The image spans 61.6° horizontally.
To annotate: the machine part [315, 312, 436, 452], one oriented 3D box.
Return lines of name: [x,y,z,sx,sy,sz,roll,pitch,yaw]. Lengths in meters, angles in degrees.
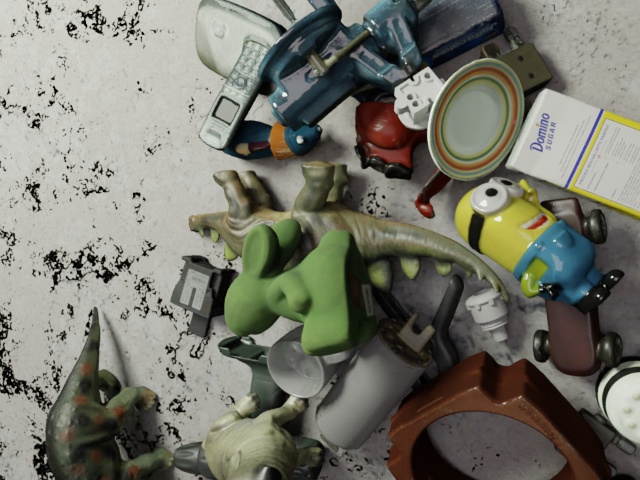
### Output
machine part: [0.063,0.181,0.669,0.079,0.079,0.243,40,120,15]

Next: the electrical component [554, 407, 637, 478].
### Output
electrical component: [0.309,0.230,0.626,0.094,0.021,0.063,34,102,18]

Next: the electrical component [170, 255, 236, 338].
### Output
electrical component: [-0.179,0.087,0.796,0.075,0.047,0.119,23,97,20]

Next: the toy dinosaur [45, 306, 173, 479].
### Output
toy dinosaur: [-0.328,0.303,0.781,0.131,0.192,0.405,-30,82,17]

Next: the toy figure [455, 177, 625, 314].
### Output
toy figure: [0.225,0.007,0.579,0.180,0.082,0.089,46,125,23]

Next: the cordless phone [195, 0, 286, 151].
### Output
cordless phone: [-0.130,-0.220,0.731,0.147,0.088,0.184,30,90,17]

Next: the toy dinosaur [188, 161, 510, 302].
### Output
toy dinosaur: [-0.001,-0.002,0.694,0.472,0.105,0.198,2,99,33]

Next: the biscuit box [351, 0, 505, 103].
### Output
biscuit box: [0.122,-0.244,0.667,0.203,0.059,0.063,-23,82,20]

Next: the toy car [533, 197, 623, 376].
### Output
toy car: [0.286,0.053,0.615,0.089,0.053,0.202,-8,87,41]

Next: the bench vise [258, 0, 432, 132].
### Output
bench vise: [0.001,-0.252,0.610,0.223,0.129,0.240,-39,90,19]

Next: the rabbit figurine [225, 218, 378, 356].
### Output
rabbit figurine: [-0.039,0.057,0.602,0.170,0.121,0.159,-11,92,21]

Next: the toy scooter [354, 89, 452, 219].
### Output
toy scooter: [0.115,-0.102,0.656,0.184,0.075,0.135,21,81,14]

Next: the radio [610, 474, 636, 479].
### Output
radio: [0.299,0.378,0.605,0.229,0.073,0.131,-39,78,17]

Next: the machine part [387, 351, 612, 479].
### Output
machine part: [0.195,0.241,0.608,0.201,0.087,0.201,48,120,1]

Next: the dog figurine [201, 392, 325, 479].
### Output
dog figurine: [-0.096,0.264,0.620,0.172,0.190,0.121,-27,87,19]

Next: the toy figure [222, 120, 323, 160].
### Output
toy figure: [-0.066,-0.139,0.741,0.155,0.057,0.064,6,71,24]

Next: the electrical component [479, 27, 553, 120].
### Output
electrical component: [0.224,-0.193,0.640,0.078,0.045,0.102,-32,82,-10]

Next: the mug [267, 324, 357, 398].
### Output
mug: [0.002,0.135,0.688,0.110,0.107,0.080,-26,97,33]

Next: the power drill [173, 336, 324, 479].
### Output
power drill: [-0.108,0.243,0.755,0.232,0.086,0.207,4,89,19]
